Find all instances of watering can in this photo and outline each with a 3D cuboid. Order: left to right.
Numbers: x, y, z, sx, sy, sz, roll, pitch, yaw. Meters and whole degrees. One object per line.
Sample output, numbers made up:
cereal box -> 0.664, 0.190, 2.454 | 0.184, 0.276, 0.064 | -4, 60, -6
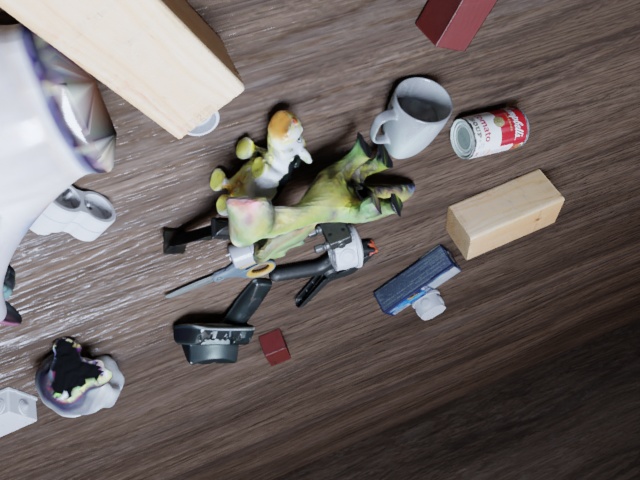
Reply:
watering can -> -0.305, -0.071, 0.491 | 0.225, 0.106, 0.339 | -18, 130, -10

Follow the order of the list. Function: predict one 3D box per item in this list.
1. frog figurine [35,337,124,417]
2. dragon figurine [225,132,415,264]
frog figurine -> -0.420, 0.255, 0.914 | 0.137, 0.125, 0.156 | 15, 150, -1
dragon figurine -> 0.002, -0.038, 0.764 | 0.241, 0.123, 0.410 | -28, 168, 20
